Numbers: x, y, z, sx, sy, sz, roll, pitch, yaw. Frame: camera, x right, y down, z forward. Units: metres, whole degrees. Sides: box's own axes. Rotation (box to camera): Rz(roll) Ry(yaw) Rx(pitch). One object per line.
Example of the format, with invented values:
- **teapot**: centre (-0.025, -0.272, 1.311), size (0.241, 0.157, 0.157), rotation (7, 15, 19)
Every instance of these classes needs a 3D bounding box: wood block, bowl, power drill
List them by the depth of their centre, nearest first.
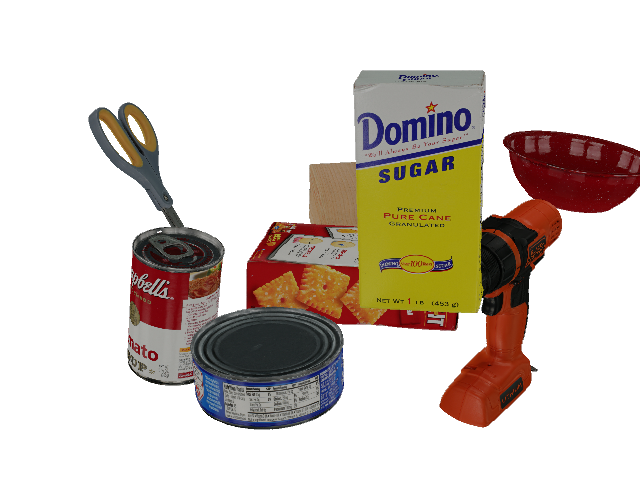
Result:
- **power drill**: centre (0.152, 0.070, 0.954), size (0.057, 0.188, 0.184), rotation (23, 34, 31)
- **bowl**: centre (0.271, -0.070, 1.139), size (0.162, 0.055, 0.162), rotation (6, 21, -2)
- **wood block**: centre (0.040, -0.022, 1.396), size (0.090, 0.090, 0.206), rotation (-2, 27, -7)

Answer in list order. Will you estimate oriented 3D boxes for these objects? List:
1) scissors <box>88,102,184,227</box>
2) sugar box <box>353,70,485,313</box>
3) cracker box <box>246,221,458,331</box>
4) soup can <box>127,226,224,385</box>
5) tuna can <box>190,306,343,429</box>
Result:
- **scissors**: centre (-0.157, -0.056, 1.060), size (0.016, 0.201, 0.096), rotation (-25, 26, 25)
- **sugar box**: centre (0.073, -0.035, 0.785), size (0.093, 0.176, 0.048), rotation (1, 24, 11)
- **cracker box**: centre (0.039, 0.037, 1.132), size (0.214, 0.072, 0.164), rotation (4, 15, 6)
- **soup can**: centre (-0.110, 0.049, 0.806), size (0.068, 0.102, 0.068), rotation (6, 26, -3)
- **tuna can**: centre (-0.029, 0.070, 0.600), size (0.086, 0.034, 0.086), rotation (-2, 22, 1)
